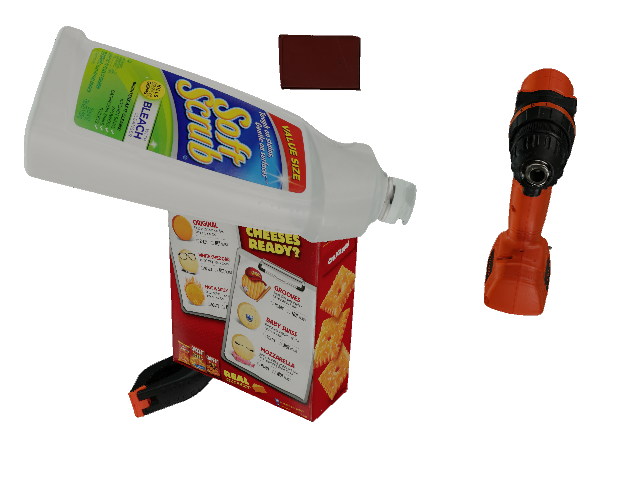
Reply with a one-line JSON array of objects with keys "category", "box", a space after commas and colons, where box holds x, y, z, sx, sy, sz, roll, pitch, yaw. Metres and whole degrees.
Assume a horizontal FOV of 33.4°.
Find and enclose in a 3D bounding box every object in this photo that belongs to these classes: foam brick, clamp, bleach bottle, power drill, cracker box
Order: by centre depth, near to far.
[{"category": "bleach bottle", "box": [-0.060, -0.060, 0.705, 0.250, 0.102, 0.068, 14, -32, -7]}, {"category": "power drill", "box": [0.178, -0.033, 0.898, 0.057, 0.188, 0.184, 11, 31, 11]}, {"category": "cracker box", "box": [-0.053, 0.035, 0.959, 0.164, 0.214, 0.072, 19, 32, 28]}, {"category": "foam brick", "box": [-0.001, -0.173, 1.038, 0.078, 0.051, 0.053, 0, 13, -4]}, {"category": "clamp", "box": [-0.124, 0.130, 1.113, 0.120, 0.039, 0.171, -11, 19, 36]}]
